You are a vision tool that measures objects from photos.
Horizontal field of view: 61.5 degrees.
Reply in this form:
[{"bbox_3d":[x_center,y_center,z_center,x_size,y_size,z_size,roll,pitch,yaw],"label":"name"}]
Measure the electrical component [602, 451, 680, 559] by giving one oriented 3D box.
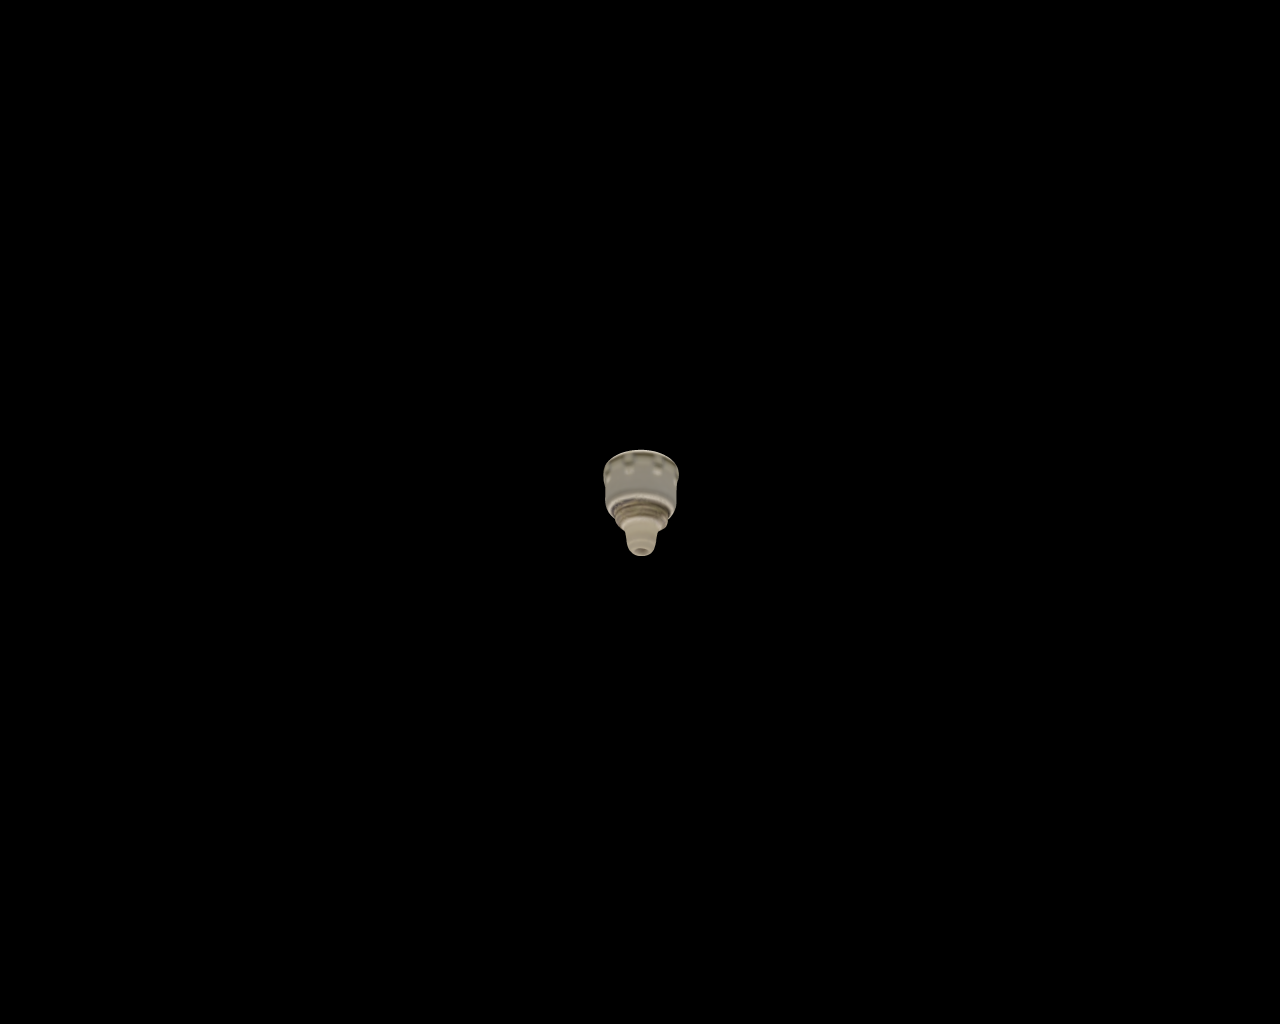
[{"bbox_3d":[0.001,-0.003,0.650,0.048,0.062,0.048,0,-28,0],"label":"electrical component"}]
